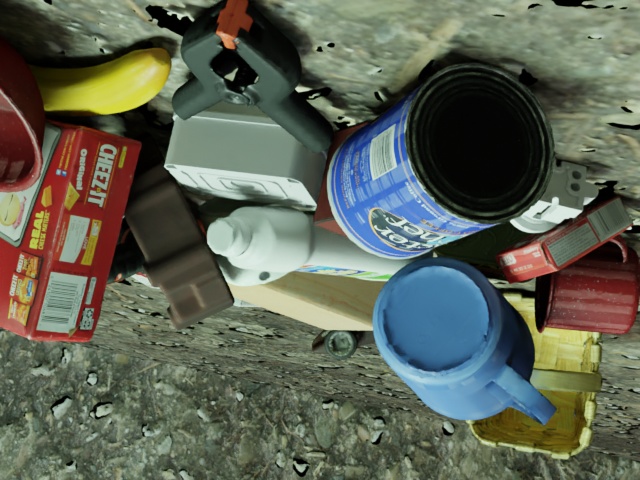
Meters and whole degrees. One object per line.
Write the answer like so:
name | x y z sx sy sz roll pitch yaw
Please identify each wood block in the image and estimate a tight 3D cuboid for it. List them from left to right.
wood block | -0.026 0.029 1.141 0.205 0.090 0.091 23 162 -40

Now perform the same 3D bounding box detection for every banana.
banana | -0.179 -0.115 0.781 0.198 0.037 0.069 4 166 27

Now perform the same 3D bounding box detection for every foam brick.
foam brick | 0.035 -0.044 0.818 0.052 0.078 0.051 21 164 -29

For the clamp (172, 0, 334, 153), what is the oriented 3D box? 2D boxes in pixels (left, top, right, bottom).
clamp | -0.041 -0.104 0.711 0.120 0.039 0.171 11 166 -4

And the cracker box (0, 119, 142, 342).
cracker box | -0.253 -0.023 0.865 0.214 0.164 0.072 15 -178 39

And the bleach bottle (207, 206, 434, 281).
bleach bottle | -0.006 0.001 0.924 0.103 0.068 0.250 0 178 38

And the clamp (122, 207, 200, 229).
clamp | -0.139 -0.013 1.171 0.209 0.036 0.165 19 162 -27

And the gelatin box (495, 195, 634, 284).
gelatin box | 0.197 0.000 0.868 0.089 0.030 0.073 -28 -179 -22

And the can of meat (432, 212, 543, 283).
can of meat | 0.152 0.002 0.959 0.102 0.057 0.084 9 169 12

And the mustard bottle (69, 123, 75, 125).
mustard bottle | -0.246 -0.069 0.980 0.096 0.058 0.192 6 170 -29

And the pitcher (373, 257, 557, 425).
pitcher | 0.131 0.097 0.974 0.149 0.145 0.242 -7 166 13

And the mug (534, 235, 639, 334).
mug | 0.246 0.034 0.976 0.081 0.093 0.117 5 130 3

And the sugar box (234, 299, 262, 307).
sugar box | -0.072 0.052 1.268 0.093 0.048 0.175 13 -179 33

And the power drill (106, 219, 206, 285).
power drill | -0.221 0.023 1.056 0.187 0.057 0.185 -21 -171 -42

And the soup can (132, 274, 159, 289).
soup can | -0.205 0.017 1.279 0.068 0.068 0.102 8 167 14

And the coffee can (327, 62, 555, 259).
coffee can | 0.076 -0.048 0.713 0.102 0.103 0.140 15 166 -16

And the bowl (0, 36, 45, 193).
bowl | -0.256 -0.108 0.764 0.162 0.055 0.162 19 145 14
